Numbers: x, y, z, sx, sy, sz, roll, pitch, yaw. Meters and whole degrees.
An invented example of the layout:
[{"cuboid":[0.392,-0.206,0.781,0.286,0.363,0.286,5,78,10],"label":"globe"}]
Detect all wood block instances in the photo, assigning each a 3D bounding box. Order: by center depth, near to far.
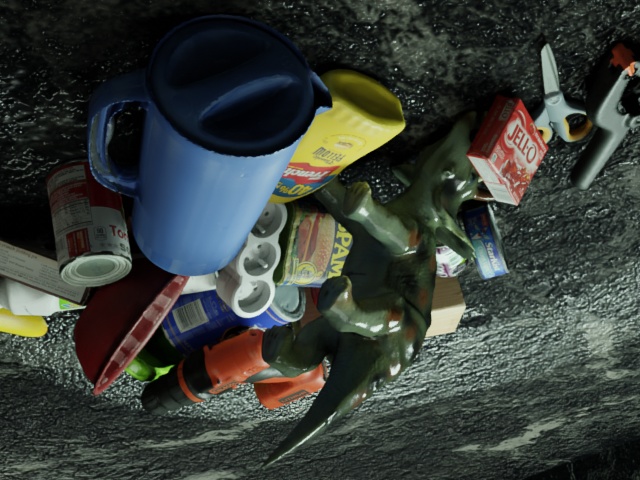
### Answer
[{"cuboid":[0.068,0.080,1.356,0.206,0.091,0.090,-10,154,-8],"label":"wood block"}]

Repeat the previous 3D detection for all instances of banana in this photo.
[{"cuboid":[-0.384,0.084,1.203,0.197,0.037,0.070,12,164,-41],"label":"banana"}]

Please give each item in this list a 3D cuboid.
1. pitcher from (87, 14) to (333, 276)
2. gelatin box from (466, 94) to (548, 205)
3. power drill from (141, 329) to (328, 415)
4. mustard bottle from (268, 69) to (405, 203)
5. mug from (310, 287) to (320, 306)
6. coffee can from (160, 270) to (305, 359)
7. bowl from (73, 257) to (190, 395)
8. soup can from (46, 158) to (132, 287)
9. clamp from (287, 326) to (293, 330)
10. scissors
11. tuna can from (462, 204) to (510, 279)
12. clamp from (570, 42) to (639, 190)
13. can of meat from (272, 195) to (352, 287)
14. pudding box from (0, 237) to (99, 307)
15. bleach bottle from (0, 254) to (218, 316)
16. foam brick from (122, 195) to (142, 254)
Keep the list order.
[{"cuboid":[-0.104,-0.066,0.902,0.144,0.149,0.243,-50,174,-32],"label":"pitcher"},{"cuboid":[0.186,-0.089,1.055,0.030,0.073,0.089,18,160,39],"label":"gelatin box"},{"cuboid":[-0.092,0.163,1.250,0.185,0.057,0.187,-26,159,27],"label":"power drill"},{"cuboid":[-0.018,-0.084,1.000,0.096,0.058,0.192,13,145,-41],"label":"mustard bottle"},{"cuboid":[0.023,0.037,1.251,0.093,0.081,0.117,-9,155,-11],"label":"mug"},{"cuboid":[-0.102,0.068,1.228,0.140,0.103,0.102,-24,154,22],"label":"coffee can"},{"cuboid":[-0.192,0.072,1.048,0.162,0.055,0.162,-55,178,-3],"label":"bowl"},{"cuboid":[-0.215,-0.016,0.990,0.068,0.102,0.068,-11,155,-6],"label":"soup can"},{"cuboid":[-0.108,0.118,1.408,0.120,0.039,0.171,-18,155,10],"label":"clamp"},{"cuboid":[0.216,-0.134,1.065,0.096,0.016,0.201,-25,153,23],"label":"scissors"},{"cuboid":[0.196,0.002,1.262,0.034,0.086,0.086,-17,155,13],"label":"tuna can"},{"cuboid":[0.310,-0.128,1.085,0.165,0.036,0.209,-34,150,13],"label":"clamp"},{"cuboid":[-0.007,0.001,1.145,0.083,0.102,0.058,4,-165,-27],"label":"can of meat"},{"cuboid":[-0.269,0.031,1.050,0.113,0.039,0.090,18,179,2],"label":"pudding box"},{"cuboid":[-0.239,0.034,1.137,0.251,0.068,0.102,-10,154,-1],"label":"bleach bottle"},{"cuboid":[-0.177,-0.026,1.050,0.052,0.051,0.078,0,152,-26],"label":"foam brick"}]
